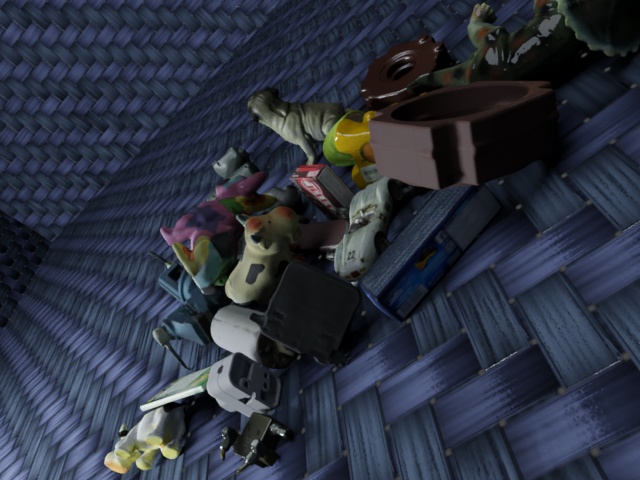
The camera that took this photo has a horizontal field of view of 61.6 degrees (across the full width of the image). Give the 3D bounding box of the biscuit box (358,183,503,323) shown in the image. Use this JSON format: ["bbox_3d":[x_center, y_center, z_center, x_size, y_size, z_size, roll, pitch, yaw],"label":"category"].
[{"bbox_3d":[0.139,0.008,0.692,0.202,0.059,0.063,-49,28,1],"label":"biscuit box"}]

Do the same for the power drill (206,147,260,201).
[{"bbox_3d":[-0.253,-0.146,1.417,0.232,0.086,0.207,-36,27,21],"label":"power drill"}]

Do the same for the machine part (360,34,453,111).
[{"bbox_3d":[0.160,-0.309,1.015,0.179,0.056,0.179,-22,43,22],"label":"machine part"}]

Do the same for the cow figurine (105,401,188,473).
[{"bbox_3d":[-0.296,0.331,0.912,0.167,0.068,0.098,-30,28,26],"label":"cow figurine"}]

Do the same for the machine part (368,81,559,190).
[{"bbox_3d":[0.182,-0.139,0.696,0.201,0.087,0.201,-22,25,-21],"label":"machine part"}]

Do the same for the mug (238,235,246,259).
[{"bbox_3d":[-0.207,0.024,1.156,0.107,0.080,0.109,-37,32,44],"label":"mug"}]

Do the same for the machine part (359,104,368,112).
[{"bbox_3d":[0.110,-0.279,1.107,0.139,0.039,0.084,-43,37,8],"label":"machine part"}]

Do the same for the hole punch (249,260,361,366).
[{"bbox_3d":[-0.013,0.095,0.741,0.115,0.142,0.092,-64,3,1],"label":"hole punch"}]

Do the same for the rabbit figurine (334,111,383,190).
[{"bbox_3d":[0.123,-0.186,0.902,0.162,0.121,0.173,-22,20,36],"label":"rabbit figurine"}]

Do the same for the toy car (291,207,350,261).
[{"bbox_3d":[-0.002,-0.003,0.913,0.202,0.053,0.089,-8,70,53],"label":"toy car"}]

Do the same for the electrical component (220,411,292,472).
[{"bbox_3d":[-0.090,0.269,0.717,0.102,0.045,0.078,2,58,55],"label":"electrical component"}]

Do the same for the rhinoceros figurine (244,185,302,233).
[{"bbox_3d":[-0.092,-0.022,1.054,0.112,0.073,0.190,-2,51,41],"label":"rhinoceros figurine"}]

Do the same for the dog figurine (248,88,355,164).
[{"bbox_3d":[-0.038,-0.273,1.148,0.172,0.190,0.121,-42,29,11],"label":"dog figurine"}]

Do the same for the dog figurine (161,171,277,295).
[{"bbox_3d":[-0.163,-0.026,0.969,0.219,0.108,0.192,-37,50,-11],"label":"dog figurine"}]

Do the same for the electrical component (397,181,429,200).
[{"bbox_3d":[0.160,-0.102,0.835,0.094,0.021,0.063,-37,30,23],"label":"electrical component"}]

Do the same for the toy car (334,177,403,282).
[{"bbox_3d":[0.072,-0.023,0.790,0.073,0.056,0.202,-29,30,40],"label":"toy car"}]

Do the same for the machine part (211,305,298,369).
[{"bbox_3d":[-0.106,0.150,0.852,0.243,0.079,0.079,0,55,55],"label":"machine part"}]

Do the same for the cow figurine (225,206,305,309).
[{"bbox_3d":[-0.093,0.027,0.870,0.194,0.127,0.086,-58,47,27],"label":"cow figurine"}]

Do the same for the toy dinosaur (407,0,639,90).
[{"bbox_3d":[0.290,-0.271,0.767,0.405,0.131,0.192,-33,31,40],"label":"toy dinosaur"}]

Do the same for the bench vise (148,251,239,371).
[{"bbox_3d":[-0.253,0.105,1.049,0.241,0.128,0.223,25,68,43],"label":"bench vise"}]
